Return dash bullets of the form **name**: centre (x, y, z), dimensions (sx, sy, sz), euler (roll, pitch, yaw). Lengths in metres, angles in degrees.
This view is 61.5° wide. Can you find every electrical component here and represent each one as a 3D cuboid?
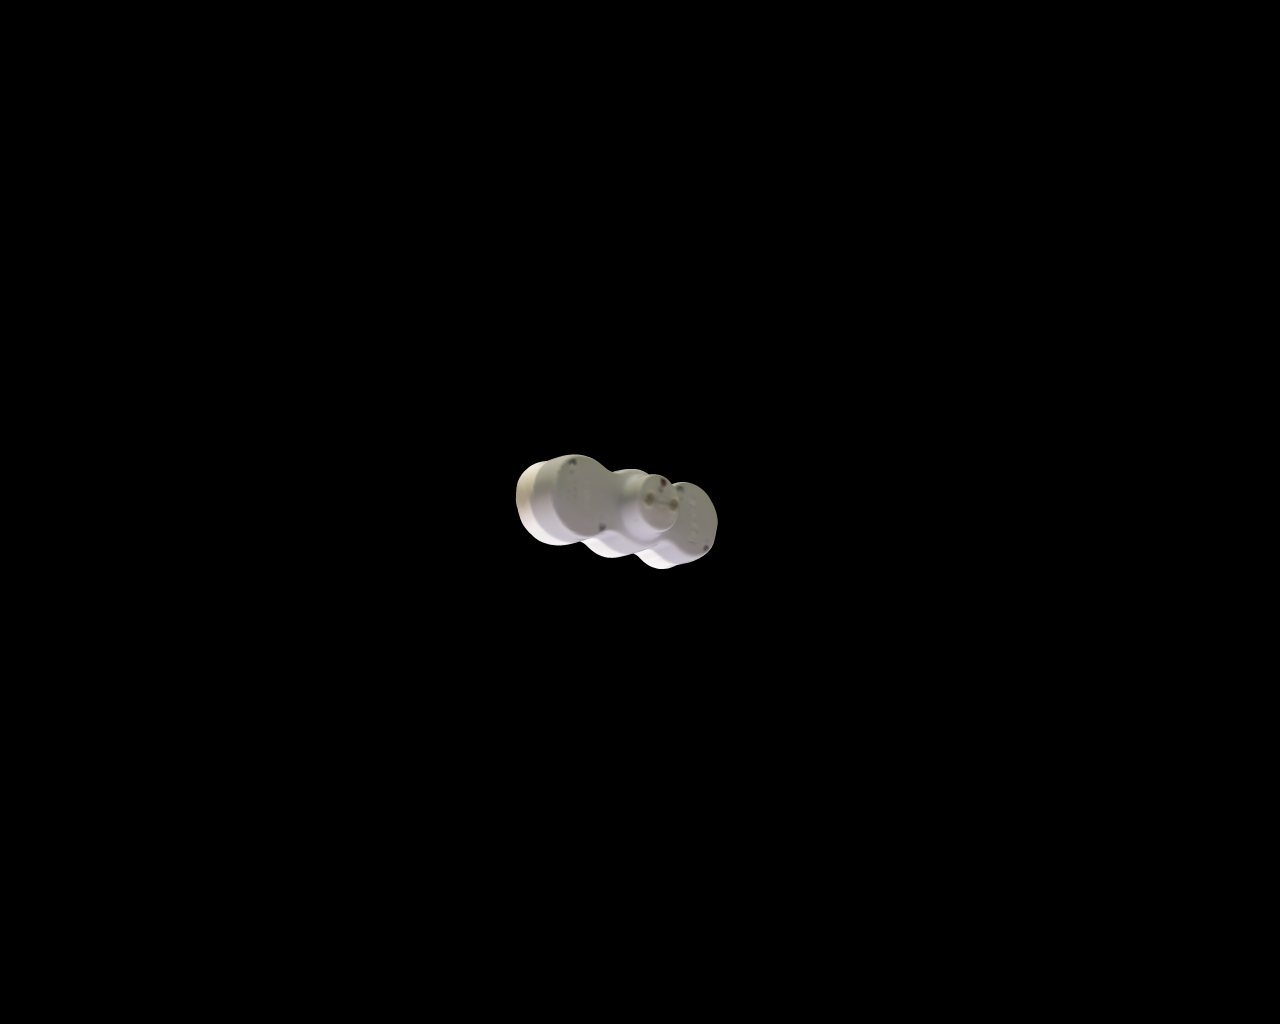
- **electrical component**: centre (0.001, -0.003, 0.650), dimensions (0.138, 0.052, 0.073), euler (14, -21, -40)
